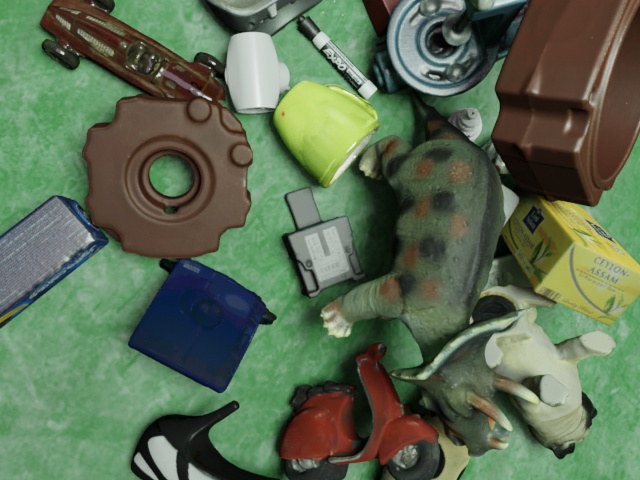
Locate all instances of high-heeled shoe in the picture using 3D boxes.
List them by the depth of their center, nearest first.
[{"bbox_3d":[-0.088,0.274,0.526,0.145,0.086,0.249,-38,73,11],"label":"high-heeled shoe"}]

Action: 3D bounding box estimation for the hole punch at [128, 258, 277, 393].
[{"bbox_3d":[-0.124,0.087,0.555,0.142,0.092,0.116,29,79,-6],"label":"hole punch"}]

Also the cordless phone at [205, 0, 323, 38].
[{"bbox_3d":[-0.039,-0.281,0.534,0.146,0.184,0.088,-39,101,-11],"label":"cordless phone"}]

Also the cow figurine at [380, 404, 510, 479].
[{"bbox_3d":[0.125,0.228,0.581,0.085,0.127,0.195,27,86,-13],"label":"cow figurine"}]

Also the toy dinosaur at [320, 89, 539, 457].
[{"bbox_3d":[0.117,-0.010,0.517,0.131,0.192,0.404,21,70,-37],"label":"toy dinosaur"}]

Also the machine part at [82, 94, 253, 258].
[{"bbox_3d":[-0.151,-0.063,0.546,0.179,0.056,0.179,-3,107,-10],"label":"machine part"}]

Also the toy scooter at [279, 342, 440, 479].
[{"bbox_3d":[0.033,0.182,0.565,0.184,0.075,0.135,-17,70,30],"label":"toy scooter"}]

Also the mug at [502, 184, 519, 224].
[{"bbox_3d":[0.171,-0.018,0.613,0.081,0.110,0.107,28,95,-12],"label":"mug"}]

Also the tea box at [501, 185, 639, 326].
[{"bbox_3d":[0.267,0.006,0.592,0.098,0.170,0.068,23,115,-11],"label":"tea box"}]

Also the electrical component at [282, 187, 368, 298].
[{"bbox_3d":[-0.001,-0.002,0.603,0.075,0.048,0.119,-16,93,-13],"label":"electrical component"}]

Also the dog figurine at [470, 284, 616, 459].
[{"bbox_3d":[0.232,0.151,0.620,0.121,0.190,0.172,-30,50,-10],"label":"dog figurine"}]

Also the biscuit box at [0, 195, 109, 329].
[{"bbox_3d":[-0.311,0.041,0.530,0.203,0.059,0.063,-40,95,-10],"label":"biscuit box"}]

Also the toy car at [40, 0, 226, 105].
[{"bbox_3d":[-0.195,-0.191,0.567,0.202,0.053,0.089,31,86,-11],"label":"toy car"}]

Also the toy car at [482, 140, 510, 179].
[{"bbox_3d":[0.270,-0.130,0.649,0.202,0.073,0.056,-32,98,-11],"label":"toy car"}]

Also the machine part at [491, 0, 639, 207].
[{"bbox_3d":[0.252,-0.147,0.509,0.200,0.087,0.201,30,84,-53],"label":"machine part"}]

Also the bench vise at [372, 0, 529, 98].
[{"bbox_3d":[0.166,-0.221,0.557,0.224,0.240,0.128,-10,94,4],"label":"bench vise"}]
